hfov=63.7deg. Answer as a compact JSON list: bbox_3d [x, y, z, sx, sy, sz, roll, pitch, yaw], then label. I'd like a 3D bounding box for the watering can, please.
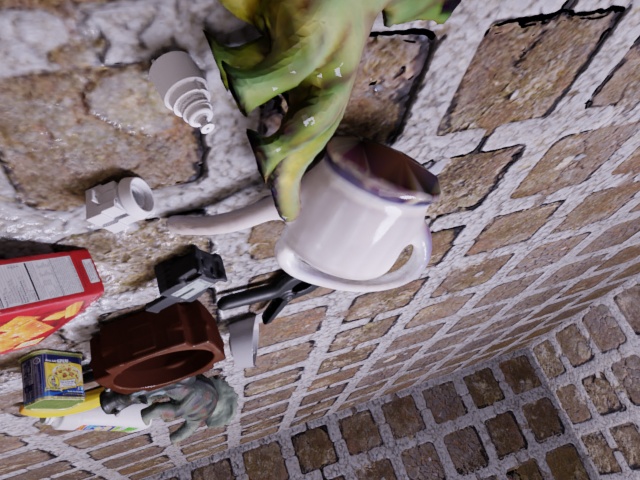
[{"bbox_3d":[0.002,-0.032,0.645,0.346,0.106,0.220,17,124,-19],"label":"watering can"}]

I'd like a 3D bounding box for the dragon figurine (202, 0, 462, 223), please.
[{"bbox_3d":[0.028,-0.167,0.436,0.243,0.124,0.402,-28,155,-6],"label":"dragon figurine"}]
